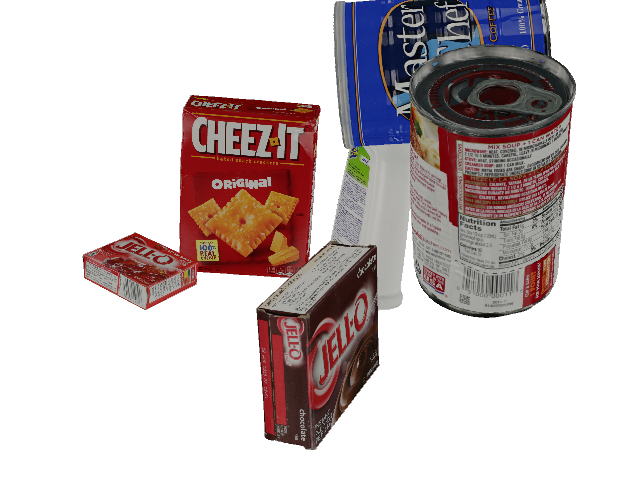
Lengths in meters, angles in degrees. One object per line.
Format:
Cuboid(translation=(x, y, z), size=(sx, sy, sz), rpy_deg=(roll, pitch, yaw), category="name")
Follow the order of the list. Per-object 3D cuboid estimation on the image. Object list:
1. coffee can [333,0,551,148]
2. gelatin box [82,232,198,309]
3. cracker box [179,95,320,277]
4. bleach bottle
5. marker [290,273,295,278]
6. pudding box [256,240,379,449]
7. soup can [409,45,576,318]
Cuboid(translation=(0.083, -0.119, 0.743), size=(0.140, 0.103, 0.103), rpy_deg=(-3, 0, 5), category="coffee can")
Cuboid(translation=(-0.177, 0.028, 1.047), size=(0.089, 0.030, 0.073), rpy_deg=(24, 31, 30), category="gelatin box")
Cuboid(translation=(-0.090, -0.063, 1.325), size=(0.164, 0.214, 0.072), rpy_deg=(5, 21, 1), category="cracker box")
Cuboid(translation=(0.063, -0.058, 1.156), size=(0.068, 0.251, 0.103), rpy_deg=(-2, 22, -28), category="bleach bottle")
Cuboid(translation=(0.004, 0.027, 0.952), size=(0.020, 0.020, 0.121), rpy_deg=(0, 10, 25), category="marker")
Cuboid(translation=(0.001, 0.061, 0.663), size=(0.039, 0.090, 0.113), rpy_deg=(8, 25, 20), category="pudding box")
Cuboid(translation=(0.074, -0.024, 0.468), size=(0.068, 0.102, 0.068), rpy_deg=(-4, 39, 3), category="soup can")
